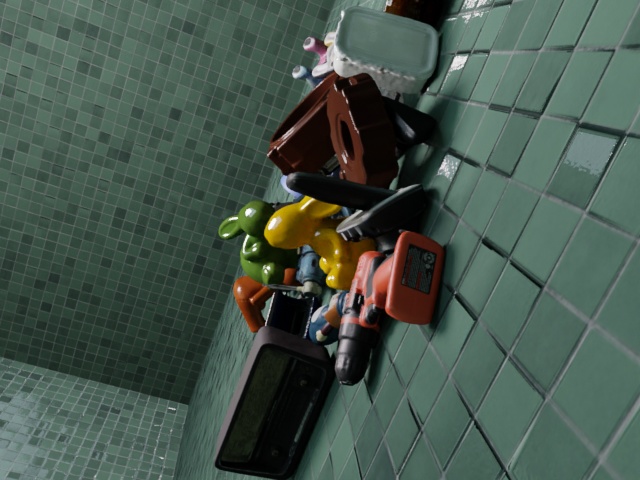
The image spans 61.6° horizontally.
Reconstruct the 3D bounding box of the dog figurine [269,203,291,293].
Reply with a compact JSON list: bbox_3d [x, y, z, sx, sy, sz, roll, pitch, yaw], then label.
[{"bbox_3d":[-0.110,0.019,1.334,0.121,0.172,0.190,110,-178,-71],"label":"dog figurine"}]

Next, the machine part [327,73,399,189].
[{"bbox_3d":[0.058,-0.149,0.785,0.179,0.056,0.179,166,89,-81],"label":"machine part"}]

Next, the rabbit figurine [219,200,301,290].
[{"bbox_3d":[-0.117,-0.014,1.078,0.121,0.159,0.170,-37,-42,-34],"label":"rabbit figurine"}]

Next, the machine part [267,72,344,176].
[{"bbox_3d":[0.000,-0.213,0.978,0.201,0.087,0.201,-42,19,21],"label":"machine part"}]

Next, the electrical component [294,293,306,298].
[{"bbox_3d":[-0.067,0.167,1.191,0.102,0.045,0.078,126,158,-55],"label":"electrical component"}]

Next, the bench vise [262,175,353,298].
[{"bbox_3d":[-0.003,-0.019,0.990,0.240,0.129,0.224,105,-175,-56],"label":"bench vise"}]

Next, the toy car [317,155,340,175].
[{"bbox_3d":[0.037,-0.166,1.047,0.202,0.056,0.073,-40,0,5],"label":"toy car"}]

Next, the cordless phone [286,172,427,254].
[{"bbox_3d":[0.035,-0.045,0.724,0.146,0.184,0.088,160,123,-75],"label":"cordless phone"}]

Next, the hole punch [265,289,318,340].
[{"bbox_3d":[-0.054,0.165,1.080,0.115,0.092,0.142,84,-165,-72],"label":"hole punch"}]

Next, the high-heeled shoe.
[{"bbox_3d":[0.103,-0.143,0.826,0.249,0.086,0.145,-84,15,-64],"label":"high-heeled shoe"}]

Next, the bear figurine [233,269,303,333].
[{"bbox_3d":[-0.094,0.107,1.239,0.120,0.196,0.131,-112,0,-60],"label":"bear figurine"}]

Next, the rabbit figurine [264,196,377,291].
[{"bbox_3d":[0.002,-0.011,0.851,0.122,0.173,0.162,-88,15,-64],"label":"rabbit figurine"}]

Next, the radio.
[{"bbox_3d":[-0.072,0.264,0.859,0.073,0.131,0.229,-114,44,-72],"label":"radio"}]

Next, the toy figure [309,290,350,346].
[{"bbox_3d":[0.027,0.116,0.814,0.154,0.058,0.064,125,159,-52],"label":"toy figure"}]

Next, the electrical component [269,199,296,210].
[{"bbox_3d":[-0.063,-0.017,1.153,0.058,0.115,0.134,-45,-57,-55],"label":"electrical component"}]

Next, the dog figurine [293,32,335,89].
[{"bbox_3d":[0.055,-0.368,1.224,0.192,0.219,0.108,7,79,38],"label":"dog figurine"}]
